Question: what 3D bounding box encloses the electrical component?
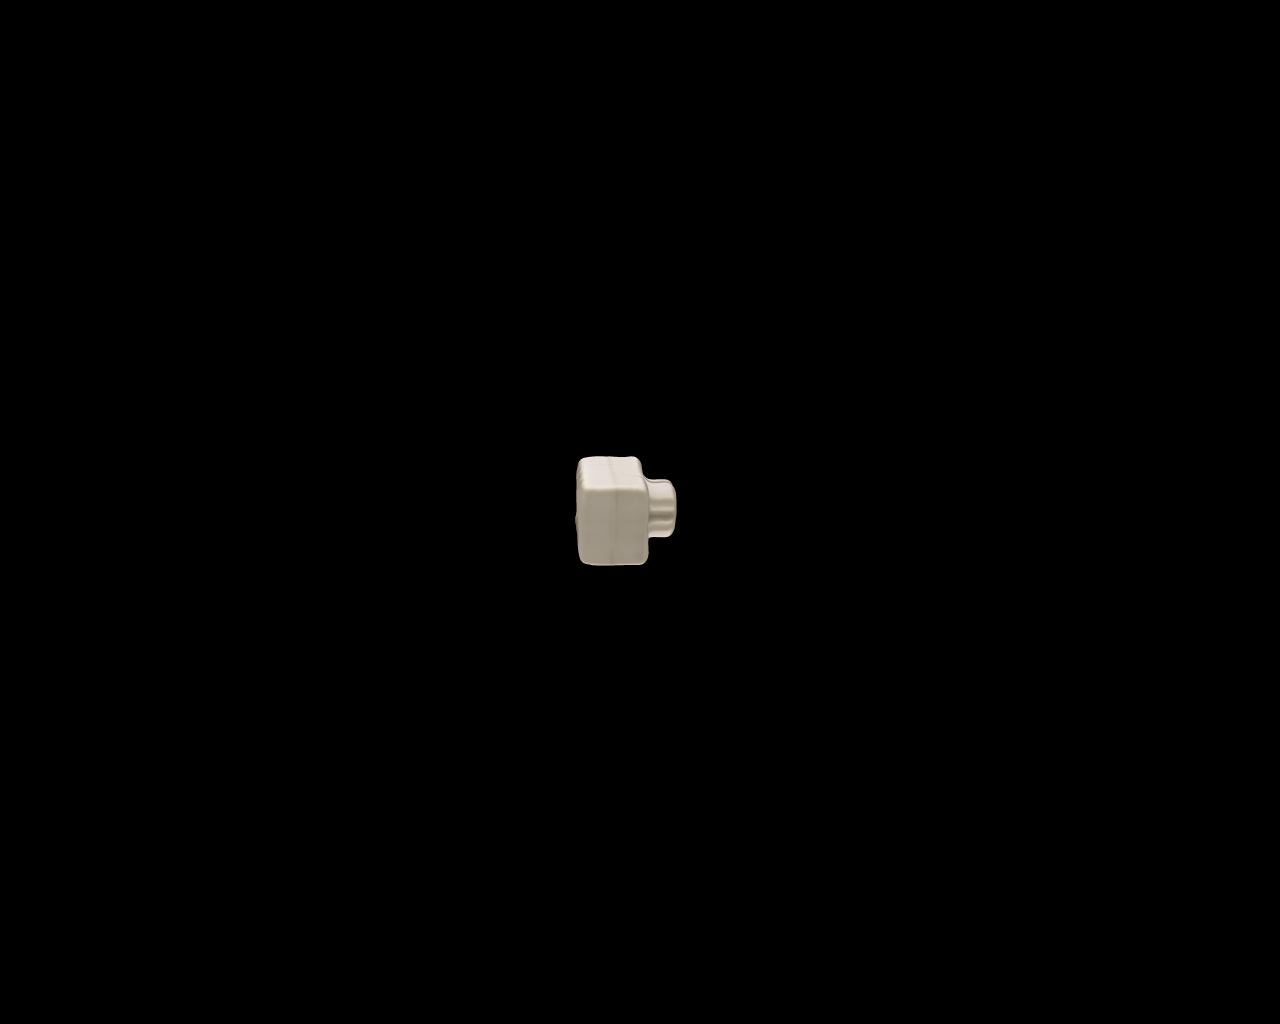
[{"bbox_3d":[0.001,-0.003,0.650,0.076,0.047,0.083,-1,16,-3],"label":"electrical component"}]
